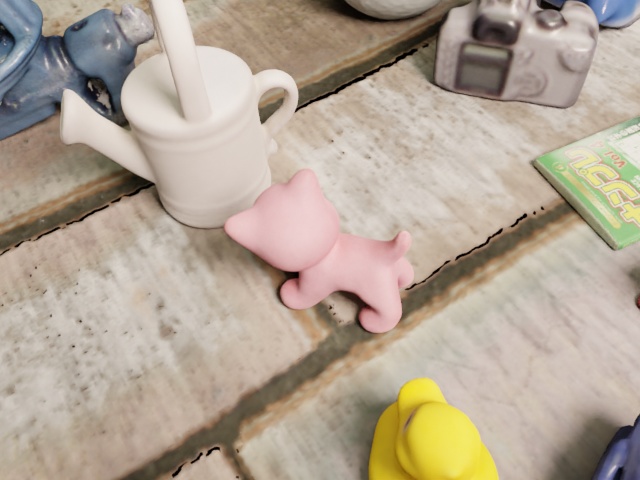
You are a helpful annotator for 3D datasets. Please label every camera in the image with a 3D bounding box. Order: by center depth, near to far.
[{"bbox_3d":[0.195,-0.216,0.561,0.143,0.101,0.137,13,56,12],"label":"camera"}]

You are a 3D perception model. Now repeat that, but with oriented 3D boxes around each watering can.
[{"bbox_3d":[-0.105,-0.101,0.437,0.173,0.194,0.100,-35,60,-20],"label":"watering can"}]

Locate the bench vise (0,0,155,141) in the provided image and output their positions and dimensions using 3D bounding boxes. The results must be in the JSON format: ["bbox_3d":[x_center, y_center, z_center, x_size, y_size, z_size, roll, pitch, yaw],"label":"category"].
[{"bbox_3d":[-0.264,-0.196,0.498,0.208,0.220,0.121,-29,58,-17],"label":"bench vise"}]

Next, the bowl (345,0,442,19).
[{"bbox_3d":[0.083,-0.300,0.644,0.167,0.075,0.167,-1,54,2],"label":"bowl"}]

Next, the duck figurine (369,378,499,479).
[{"bbox_3d":[0.068,0.129,0.328,0.077,0.086,0.104,-13,54,-6],"label":"duck figurine"}]

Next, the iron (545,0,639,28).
[{"bbox_3d":[0.340,-0.340,0.618,0.259,0.141,0.118,-39,61,-23],"label":"iron"}]

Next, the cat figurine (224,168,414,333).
[{"bbox_3d":[0.004,0.001,0.404,0.127,0.118,0.067,11,56,11],"label":"cat figurine"}]

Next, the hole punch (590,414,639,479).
[{"bbox_3d":[0.199,0.148,0.304,0.101,0.091,0.109,30,61,22],"label":"hole punch"}]

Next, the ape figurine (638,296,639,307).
[{"bbox_3d":[0.271,0.033,0.382,0.076,0.092,0.078,3,54,5],"label":"ape figurine"}]
